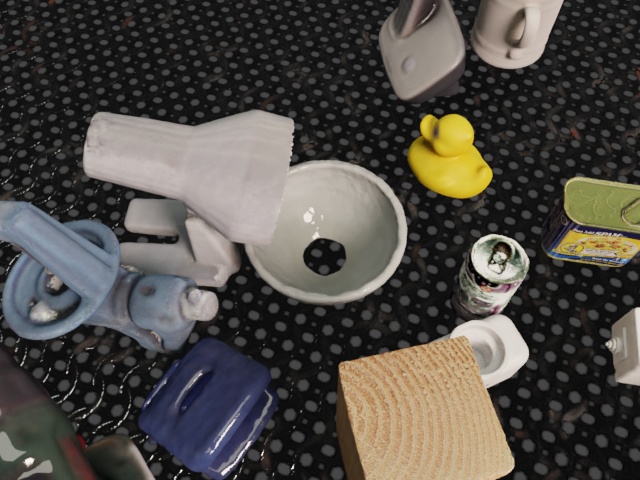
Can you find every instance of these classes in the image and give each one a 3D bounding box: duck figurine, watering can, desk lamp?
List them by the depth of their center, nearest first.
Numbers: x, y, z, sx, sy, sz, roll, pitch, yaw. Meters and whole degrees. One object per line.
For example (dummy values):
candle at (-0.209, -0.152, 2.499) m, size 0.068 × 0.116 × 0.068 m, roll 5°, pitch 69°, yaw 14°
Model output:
desk lamp at (-0.121, -0.038, 0.546) m, size 0.203 × 0.214 × 0.118 m, roll 3°, pitch 61°, yaw 2°
duck figurine at (0.152, -0.103, 0.653) m, size 0.104 × 0.086 × 0.078 m, roll 37°, pitch 68°, yaw 19°
watering can at (0.254, -0.325, 0.712) m, size 0.101 × 0.194 × 0.172 m, roll -16°, pitch 62°, yaw -8°

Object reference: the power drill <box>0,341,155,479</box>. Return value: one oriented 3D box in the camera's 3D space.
power drill at (-0.191, 0.179, 0.431) m, size 0.076 × 0.208 × 0.229 m, roll -35°, pitch 66°, yaw -17°

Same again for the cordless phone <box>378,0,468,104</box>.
cordless phone at (0.130, -0.272, 0.689) m, size 0.094 × 0.185 × 0.147 m, roll -11°, pitch 62°, yaw -5°

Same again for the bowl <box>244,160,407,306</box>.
bowl at (0.006, 0.002, 0.603) m, size 0.167 × 0.075 × 0.167 m, roll 0°, pitch 61°, yaw 0°

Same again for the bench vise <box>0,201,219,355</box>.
bench vise at (-0.200, 0.021, 0.511) m, size 0.207 × 0.220 × 0.121 m, roll -6°, pitch 61°, yaw -3°

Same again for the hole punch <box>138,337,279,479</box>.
hole punch at (-0.104, 0.148, 0.515) m, size 0.101 × 0.091 × 0.109 m, roll 30°, pitch 66°, yaw 16°
